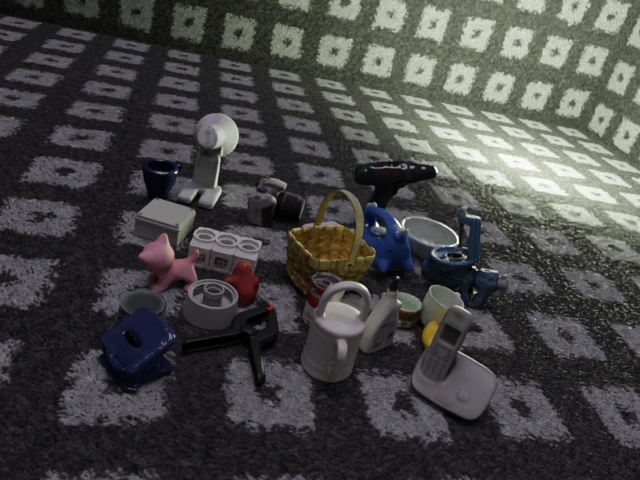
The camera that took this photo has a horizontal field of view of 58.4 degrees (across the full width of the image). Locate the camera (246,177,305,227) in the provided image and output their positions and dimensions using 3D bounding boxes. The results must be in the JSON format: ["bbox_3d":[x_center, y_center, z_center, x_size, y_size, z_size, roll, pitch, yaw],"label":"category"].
[{"bbox_3d":[-0.113,-0.102,1.536,0.136,0.101,0.143,17,28,3],"label":"camera"}]

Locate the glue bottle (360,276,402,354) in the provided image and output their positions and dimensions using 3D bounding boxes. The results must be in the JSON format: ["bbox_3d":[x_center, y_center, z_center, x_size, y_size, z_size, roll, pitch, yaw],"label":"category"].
[{"bbox_3d":[0.129,0.145,1.133,0.078,0.173,0.037,-10,37,-38],"label":"glue bottle"}]

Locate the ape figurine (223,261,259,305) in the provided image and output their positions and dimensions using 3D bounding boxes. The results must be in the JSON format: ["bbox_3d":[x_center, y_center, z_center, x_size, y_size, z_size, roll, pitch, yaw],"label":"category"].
[{"bbox_3d":[-0.161,0.083,1.189,0.078,0.092,0.076,7,29,-15],"label":"ape figurine"}]

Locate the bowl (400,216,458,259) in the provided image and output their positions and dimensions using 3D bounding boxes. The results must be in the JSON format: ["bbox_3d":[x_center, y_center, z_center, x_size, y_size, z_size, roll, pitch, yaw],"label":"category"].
[{"bbox_3d":[0.288,0.006,1.564,0.167,0.075,0.167,12,28,-6],"label":"bowl"}]

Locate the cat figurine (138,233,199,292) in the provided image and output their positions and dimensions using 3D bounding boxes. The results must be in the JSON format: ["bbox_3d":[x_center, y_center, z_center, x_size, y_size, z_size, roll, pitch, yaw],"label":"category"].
[{"bbox_3d":[-0.306,0.043,1.161,0.128,0.118,0.067,0,32,-26],"label":"cat figurine"}]

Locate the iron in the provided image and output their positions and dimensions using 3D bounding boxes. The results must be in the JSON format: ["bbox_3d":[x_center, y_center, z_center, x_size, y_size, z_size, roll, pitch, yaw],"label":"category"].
[{"bbox_3d":[0.149,-0.022,1.477,0.119,0.141,0.257,-1,32,-27],"label":"iron"}]

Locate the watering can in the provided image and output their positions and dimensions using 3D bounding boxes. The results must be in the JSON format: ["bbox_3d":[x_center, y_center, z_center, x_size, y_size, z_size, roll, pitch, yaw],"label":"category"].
[{"bbox_3d":[0.030,0.152,1.050,0.101,0.194,0.172,-3,33,-30],"label":"watering can"}]

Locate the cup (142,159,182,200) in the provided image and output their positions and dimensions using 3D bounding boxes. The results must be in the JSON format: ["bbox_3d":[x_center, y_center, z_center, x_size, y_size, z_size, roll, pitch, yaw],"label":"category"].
[{"bbox_3d":[-0.409,-0.155,1.493,0.091,0.095,0.118,28,31,23],"label":"cup"}]

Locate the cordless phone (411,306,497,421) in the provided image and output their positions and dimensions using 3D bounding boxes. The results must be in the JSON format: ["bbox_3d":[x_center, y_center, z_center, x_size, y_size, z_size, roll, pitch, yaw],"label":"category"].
[{"bbox_3d":[0.259,0.222,1.045,0.147,0.185,0.094,26,30,20],"label":"cordless phone"}]

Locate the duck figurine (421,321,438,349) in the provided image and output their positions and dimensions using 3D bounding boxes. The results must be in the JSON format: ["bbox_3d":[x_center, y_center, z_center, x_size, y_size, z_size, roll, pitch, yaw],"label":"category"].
[{"bbox_3d":[0.262,0.198,1.195,0.078,0.086,0.104,-1,32,-27],"label":"duck figurine"}]

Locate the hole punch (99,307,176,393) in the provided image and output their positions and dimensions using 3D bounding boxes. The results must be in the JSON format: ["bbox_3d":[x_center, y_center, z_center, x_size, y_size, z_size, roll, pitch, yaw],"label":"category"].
[{"bbox_3d":[-0.302,0.178,0.948,0.108,0.091,0.101,34,33,31],"label":"hole punch"}]

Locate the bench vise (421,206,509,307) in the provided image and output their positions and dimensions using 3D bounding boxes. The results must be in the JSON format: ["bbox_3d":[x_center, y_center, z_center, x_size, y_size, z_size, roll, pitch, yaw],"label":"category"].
[{"bbox_3d":[0.369,0.037,1.396,0.207,0.220,0.122,20,29,9],"label":"bench vise"}]

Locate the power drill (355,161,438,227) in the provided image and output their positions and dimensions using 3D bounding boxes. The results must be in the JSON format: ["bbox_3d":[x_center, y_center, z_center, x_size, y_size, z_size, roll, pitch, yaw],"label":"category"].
[{"bbox_3d":[0.200,-0.132,1.630,0.230,0.208,0.075,8,29,-13],"label":"power drill"}]

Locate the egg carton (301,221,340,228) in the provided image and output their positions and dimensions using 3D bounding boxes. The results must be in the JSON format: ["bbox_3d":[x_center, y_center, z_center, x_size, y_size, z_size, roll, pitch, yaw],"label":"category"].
[{"bbox_3d":[0.013,0.005,1.437,0.151,0.069,0.107,-8,36,-36],"label":"egg carton"}]

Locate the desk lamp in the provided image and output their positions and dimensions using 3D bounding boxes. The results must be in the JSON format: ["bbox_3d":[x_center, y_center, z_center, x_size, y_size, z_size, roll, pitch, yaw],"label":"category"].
[{"bbox_3d":[-0.298,-0.223,1.543,0.118,0.213,0.203,13,28,-4],"label":"desk lamp"}]
